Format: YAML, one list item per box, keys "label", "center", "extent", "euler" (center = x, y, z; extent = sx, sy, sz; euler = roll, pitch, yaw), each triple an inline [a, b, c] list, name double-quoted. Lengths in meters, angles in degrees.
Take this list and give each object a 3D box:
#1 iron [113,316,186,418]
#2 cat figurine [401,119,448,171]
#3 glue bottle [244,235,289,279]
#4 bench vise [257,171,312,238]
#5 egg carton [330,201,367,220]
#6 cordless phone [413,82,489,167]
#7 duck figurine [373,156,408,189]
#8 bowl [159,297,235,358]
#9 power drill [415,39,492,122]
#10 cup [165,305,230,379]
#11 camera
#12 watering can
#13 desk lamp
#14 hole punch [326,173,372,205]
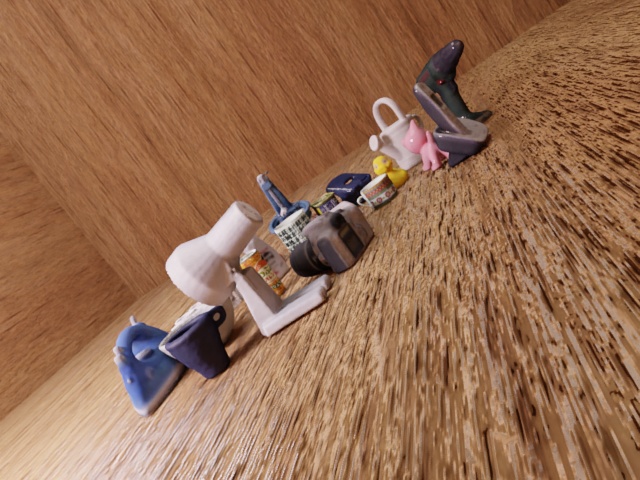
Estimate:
- label: "iron"
  center: [-0.347, 0.233, 1.110]
  extent: [0.118, 0.141, 0.258]
  euler: [-36, 10, 0]
- label: "cat figurine"
  center: [0.238, -0.222, 1.312]
  extent: [0.067, 0.118, 0.127]
  euler: [-37, 10, -6]
- label: "glue bottle"
  center: [-0.145, 0.023, 1.316]
  extent: [0.037, 0.173, 0.078]
  euler: [-27, 13, 42]
- label: "bench vise"
  center: [-0.098, -0.069, 1.451]
  extent: [0.122, 0.220, 0.207]
  euler: [-39, 10, -18]
- label: "egg carton"
  center: [0.044, -0.030, 1.217]
  extent: [0.107, 0.069, 0.150]
  euler: [-37, 10, -2]
- label: "cordless phone"
  center: [0.267, -0.261, 1.195]
  extent: [0.094, 0.185, 0.148]
  euler: [-31, 11, 28]
- label: "duck figurine"
  center: [0.166, -0.169, 1.411]
  extent: [0.077, 0.086, 0.104]
  euler: [-33, 10, 20]
- label: "bowl"
  center: [-0.227, 0.184, 1.123]
  extent: [0.167, 0.075, 0.167]
  euler: [-35, 10, 7]
- label: "power drill"
  center: [0.337, -0.378, 1.443]
  extent: [0.076, 0.208, 0.229]
  euler: [-40, 10, -19]
- label: "cup"
  center: [-0.187, 0.176, 0.963]
  extent: [0.118, 0.095, 0.091]
  euler: [-42, 11, -31]
- label: "camera"
  center: [0.010, 0.004, 1.080]
  extent: [0.136, 0.101, 0.143]
  euler: [-29, 12, 35]
- label: "watering can"
  center: [0.204, -0.286, 1.510]
  extent: [0.100, 0.194, 0.173]
  euler: [-28, 13, 41]
- label: "desk lamp"
  center: [-0.123, 0.054, 0.966]
  extent: [0.203, 0.213, 0.118]
  euler: [-34, 10, 14]
- label: "hole punch"
  center: [0.087, -0.143, 1.548]
  extent: [0.101, 0.091, 0.109]
  euler: [-26, 14, 46]
